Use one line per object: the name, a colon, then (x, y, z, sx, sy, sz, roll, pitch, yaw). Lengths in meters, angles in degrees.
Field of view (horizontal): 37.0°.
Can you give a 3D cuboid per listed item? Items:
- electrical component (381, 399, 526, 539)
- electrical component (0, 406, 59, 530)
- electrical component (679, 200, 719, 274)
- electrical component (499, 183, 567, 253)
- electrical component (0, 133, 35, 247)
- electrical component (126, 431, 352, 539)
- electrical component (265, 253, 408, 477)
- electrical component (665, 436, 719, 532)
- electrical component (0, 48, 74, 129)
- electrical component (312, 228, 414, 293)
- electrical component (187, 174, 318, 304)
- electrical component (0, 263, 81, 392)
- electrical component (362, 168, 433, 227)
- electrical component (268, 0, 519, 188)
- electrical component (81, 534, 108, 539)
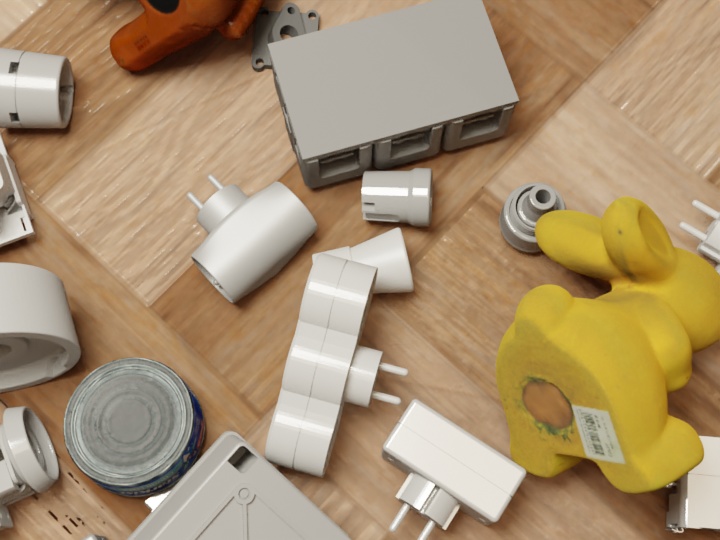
electrical component: (0.048, 0.138, 0.677, 0.083, 0.047, 0.075, 32, 76, 9)
electrical component: (-0.227, 0.121, 0.676, 0.057, 0.058, 0.078, -24, 75, -4)
electrical component: (0.254, -0.019, 0.724, 0.077, 0.047, 0.065, 31, 76, 8)
electrical component: (0.118, -0.038, 0.721, 0.043, 0.062, 0.043, 0, 73, 0)
electrical component: (-0.255, -0.057, 0.724, 0.042, 0.063, 0.081, -22, 75, -8)
electrical component: (-0.073, 0.172, 0.645, 0.109, 0.056, 0.108, 45, 77, -10)
electrical component: (-0.007, 0.065, 0.679, 0.074, 0.052, 0.138, 15, 95, 4)
electrical component: (0.220, 0.135, 0.682, 0.081, 0.042, 0.063, 5, 75, 2)
electrical component: (-0.229, -0.125, 0.750, 0.047, 0.055, 0.055, 4, 74, -3)
electrical component: (0.000, 0.000, 0.721, 0.065, 0.044, 0.044, -13, 74, 1)
electrical component: (-0.083, -0.031, 0.727, 0.077, 0.044, 0.079, -42, 78, -11)
electrical component: (-0.235, 0.032, 0.678, 0.108, 0.108, 0.060, -12, 68, -4)
electrical component: (0.026, -0.050, 0.737, 0.046, 0.040, 0.040, 2, 74, 6)
electrical component: (0.021, -0.123, 0.746, 0.150, 0.061, 0.089, -16, 74, -5)
electrical component: (-0.159, 0.205, 0.641, 0.047, 0.075, 0.083, -33, 77, -9)
